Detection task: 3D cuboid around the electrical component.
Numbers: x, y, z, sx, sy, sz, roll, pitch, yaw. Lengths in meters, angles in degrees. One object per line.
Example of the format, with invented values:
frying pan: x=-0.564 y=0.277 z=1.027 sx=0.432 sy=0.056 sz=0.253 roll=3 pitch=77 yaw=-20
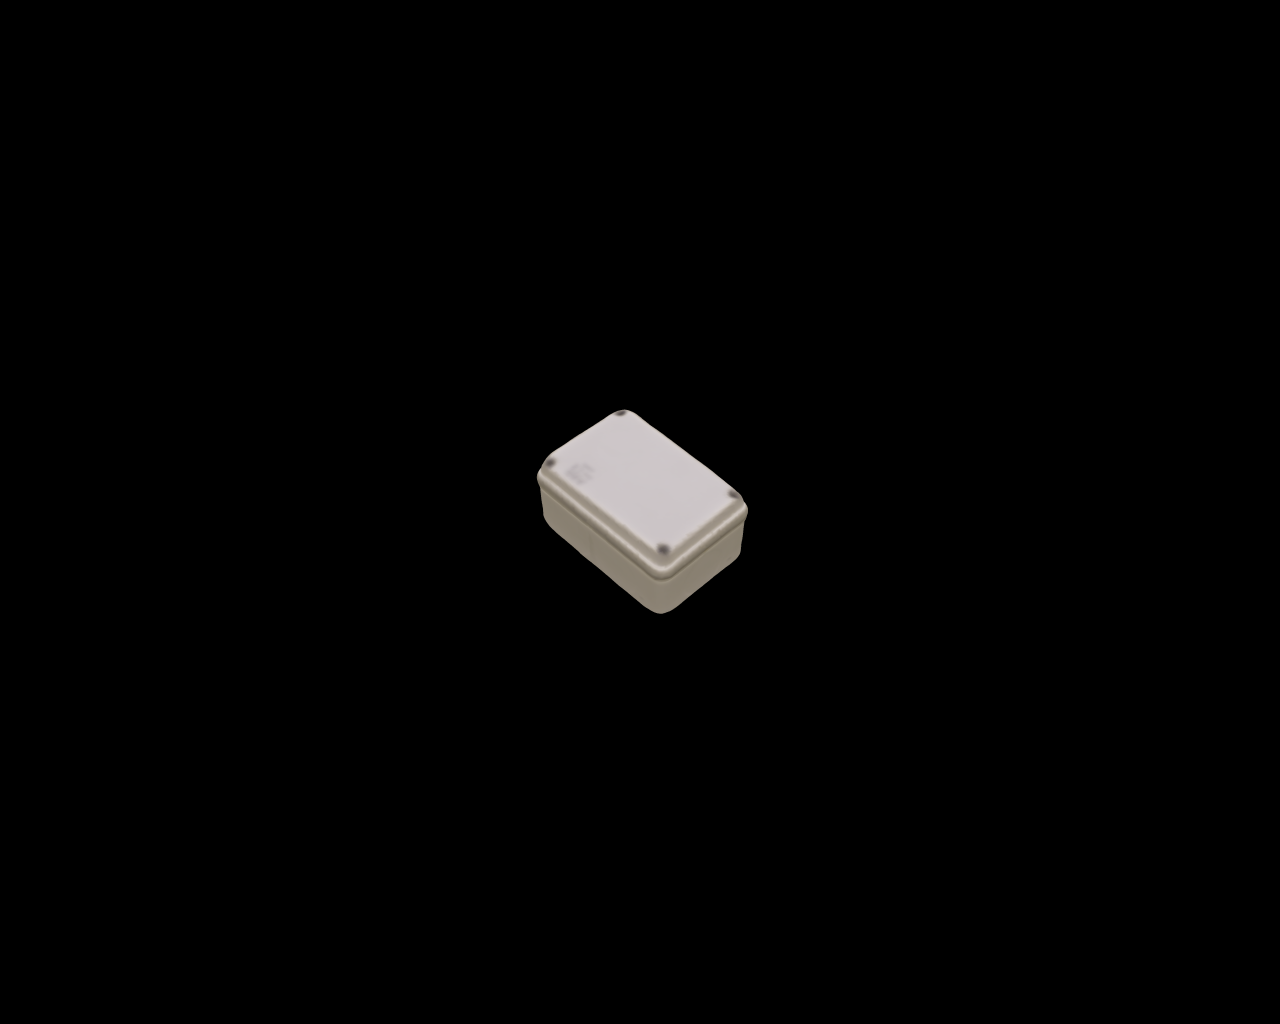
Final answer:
electrical component: x=0.001 y=-0.003 z=0.650 sx=0.078 sy=0.057 sz=0.113 roll=-36 pitch=58 yaw=-27
